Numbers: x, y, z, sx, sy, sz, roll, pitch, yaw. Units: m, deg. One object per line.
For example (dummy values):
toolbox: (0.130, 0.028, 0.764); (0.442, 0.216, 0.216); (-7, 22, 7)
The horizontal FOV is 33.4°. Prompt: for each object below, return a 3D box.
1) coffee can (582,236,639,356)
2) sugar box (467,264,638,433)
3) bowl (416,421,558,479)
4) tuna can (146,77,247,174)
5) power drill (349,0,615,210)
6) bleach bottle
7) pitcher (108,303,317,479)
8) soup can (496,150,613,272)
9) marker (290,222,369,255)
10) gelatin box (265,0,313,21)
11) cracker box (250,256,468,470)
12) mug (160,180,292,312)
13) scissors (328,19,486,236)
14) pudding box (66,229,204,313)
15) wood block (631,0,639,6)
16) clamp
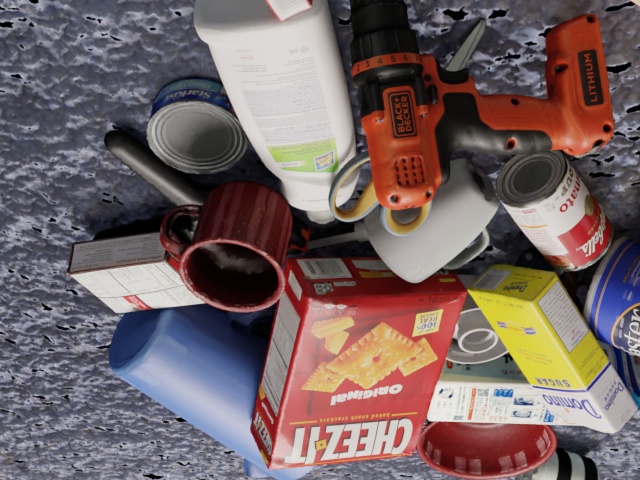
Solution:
coffee can: (0.326, 0.066, 0.974); (0.140, 0.102, 0.103); (21, 150, 32)
sugar box: (0.220, 0.103, 1.010); (0.176, 0.048, 0.093); (56, 159, -21)
bowl: (0.192, 0.217, 1.240); (0.162, 0.055, 0.162); (2, 139, 2)
tuna can: (-0.103, -0.098, 0.912); (0.086, 0.033, 0.086); (2, 140, 2)
power drill: (0.117, -0.123, 0.801); (0.187, 0.184, 0.057); (-8, 178, -7)
bleach bottle: (-0.025, -0.102, 0.881); (0.102, 0.068, 0.251); (-3, 141, 9)
pitcher: (-0.092, 0.139, 1.130); (0.242, 0.149, 0.145); (36, 145, -28)
soup can: (0.207, -0.028, 0.944); (0.069, 0.068, 0.102); (-22, 133, 27)
marker: (-0.007, 0.001, 1.031); (0.121, 0.020, 0.020); (-11, 137, 17)
gelatin box: (-0.035, -0.211, 0.745); (0.030, 0.073, 0.089); (-19, 134, 22)
cracker box: (0.034, 0.120, 1.035); (0.164, 0.072, 0.214); (-1, 123, -22)
mug: (-0.081, 0.000, 0.928); (0.117, 0.081, 0.093); (13, 137, -2)
scissors: (0.092, -0.079, 0.879); (0.096, 0.016, 0.202); (39, 109, -22)
pudding box: (-0.170, 0.031, 1.020); (0.114, 0.039, 0.090); (-9, 147, 21)
wood block: (0.280, -0.192, 0.731); (0.205, 0.090, 0.091); (24, 135, -23)
clamp: (-0.115, -0.018, 1.004); (0.209, 0.036, 0.165); (17, 141, -12)
